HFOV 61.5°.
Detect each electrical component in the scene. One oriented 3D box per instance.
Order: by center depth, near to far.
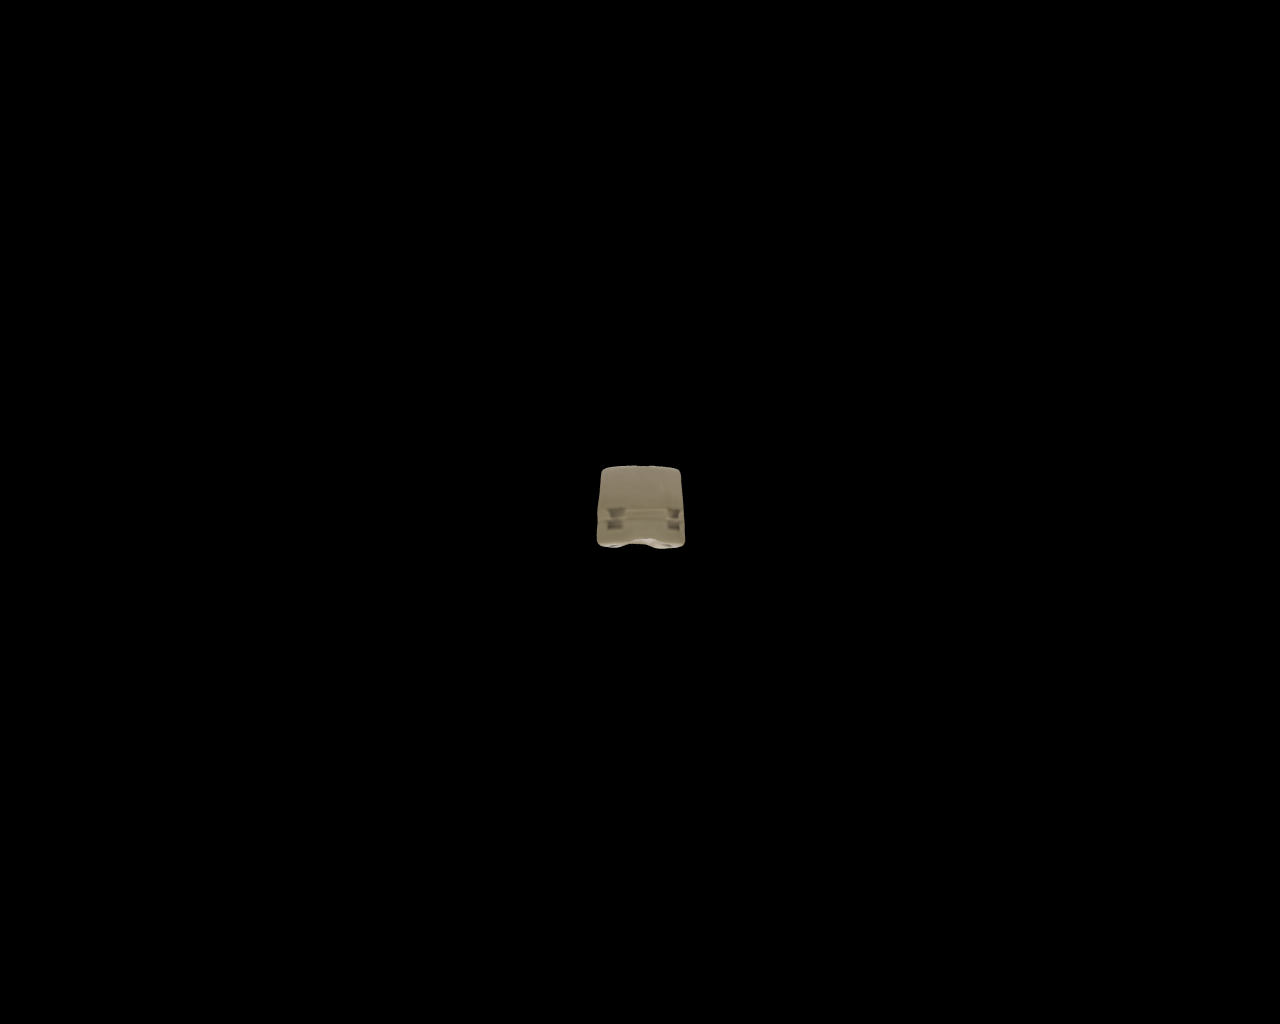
[{"bbox_3d":[0.001,-0.003,0.650,0.055,0.047,0.055,0,-4,0],"label":"electrical component"}]
